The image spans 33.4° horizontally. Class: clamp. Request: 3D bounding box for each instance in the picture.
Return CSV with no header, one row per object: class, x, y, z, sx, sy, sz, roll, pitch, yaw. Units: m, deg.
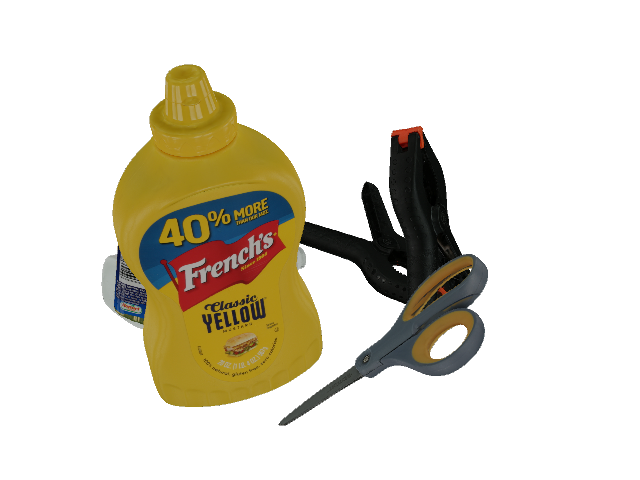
clamp,0.088,-0.008,0.913,0.039,0.171,0.120,-13,17,24
clamp,0.060,0.014,1.223,0.164,0.036,0.210,-18,50,-37

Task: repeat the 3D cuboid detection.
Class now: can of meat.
can of meat,-0.121,0.009,0.833,0.057,0.084,0.102,14,24,11

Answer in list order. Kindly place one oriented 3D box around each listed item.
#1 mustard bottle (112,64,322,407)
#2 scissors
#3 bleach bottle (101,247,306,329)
mustard bottle,-0.054,-0.002,0.544,0.096,0.191,0.058,-14,39,-10
scissors,0.044,0.091,0.734,0.016,0.202,0.096,35,18,-26
bleach bottle,-0.124,0.039,1.257,0.250,0.068,0.103,-13,30,-41
